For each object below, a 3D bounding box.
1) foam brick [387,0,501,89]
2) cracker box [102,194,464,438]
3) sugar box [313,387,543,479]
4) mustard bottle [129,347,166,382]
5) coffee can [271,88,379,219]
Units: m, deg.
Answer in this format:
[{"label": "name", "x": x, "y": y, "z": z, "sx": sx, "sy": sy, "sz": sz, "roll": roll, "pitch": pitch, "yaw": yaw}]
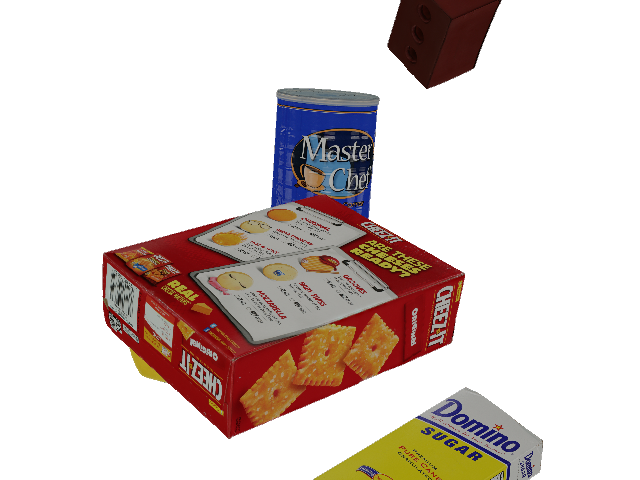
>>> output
[{"label": "foam brick", "x": 0.091, "y": -0.163, "z": 0.798, "sx": 0.051, "sy": 0.053, "sz": 0.078, "roll": -29, "pitch": -25, "yaw": -25}, {"label": "cracker box", "x": -0.028, "y": 0.046, "z": 0.785, "sx": 0.213, "sy": 0.072, "sz": 0.164, "roll": -17, "pitch": 35, "yaw": -38}, {"label": "sugar box", "x": 0.090, "y": 0.194, "z": 0.883, "sx": 0.176, "sy": 0.048, "sz": 0.093, "roll": -28, "pitch": 42, "yaw": -28}, {"label": "mustard bottle", "x": -0.129, "y": 0.061, "z": 1.118, "sx": 0.058, "sy": 0.096, "sz": 0.191, "roll": 11, "pitch": 29, "yaw": 19}, {"label": "coffee can", "x": 0.003, "y": -0.079, "z": 1.077, "sx": 0.103, "sy": 0.140, "sz": 0.103, "roll": 4, "pitch": 13, "yaw": -1}]
